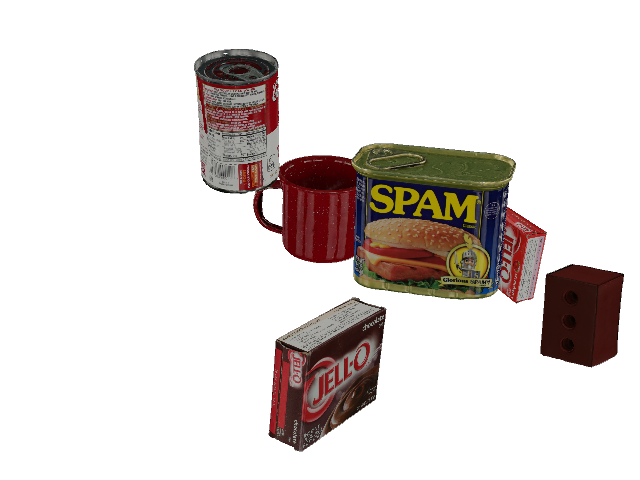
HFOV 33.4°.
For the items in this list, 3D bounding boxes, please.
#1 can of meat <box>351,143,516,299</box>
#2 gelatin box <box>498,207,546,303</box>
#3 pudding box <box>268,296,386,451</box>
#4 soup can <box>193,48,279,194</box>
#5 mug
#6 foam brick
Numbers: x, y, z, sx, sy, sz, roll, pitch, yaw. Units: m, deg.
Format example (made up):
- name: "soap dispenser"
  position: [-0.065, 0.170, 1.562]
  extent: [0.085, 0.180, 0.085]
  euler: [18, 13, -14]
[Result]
- name: "can of meat"
  position: [0.071, -0.012, 0.693]
  extent: [0.102, 0.084, 0.057]
  euler: [7, 24, 14]
- name: "gelatin box"
  position: [0.217, 0.015, 1.216]
  extent: [0.030, 0.089, 0.073]
  euler: [-11, 32, -26]
- name: "pudding box"
  position: [0.006, 0.106, 0.871]
  extent: [0.039, 0.090, 0.113]
  euler: [20, 27, 29]
- name: "soup can"
  position: [-0.068, -0.098, 0.880]
  extent: [0.068, 0.102, 0.068]
  euler: [0, 32, 0]
- name: "mug"
  position: [-0.009, -0.030, 1.056]
  extent: [0.117, 0.081, 0.093]
  euler: [3, 26, 2]
- name: "foam brick"
  position: [0.232, 0.066, 0.947]
  extent: [0.053, 0.078, 0.051]
  euler: [12, 19, 39]
